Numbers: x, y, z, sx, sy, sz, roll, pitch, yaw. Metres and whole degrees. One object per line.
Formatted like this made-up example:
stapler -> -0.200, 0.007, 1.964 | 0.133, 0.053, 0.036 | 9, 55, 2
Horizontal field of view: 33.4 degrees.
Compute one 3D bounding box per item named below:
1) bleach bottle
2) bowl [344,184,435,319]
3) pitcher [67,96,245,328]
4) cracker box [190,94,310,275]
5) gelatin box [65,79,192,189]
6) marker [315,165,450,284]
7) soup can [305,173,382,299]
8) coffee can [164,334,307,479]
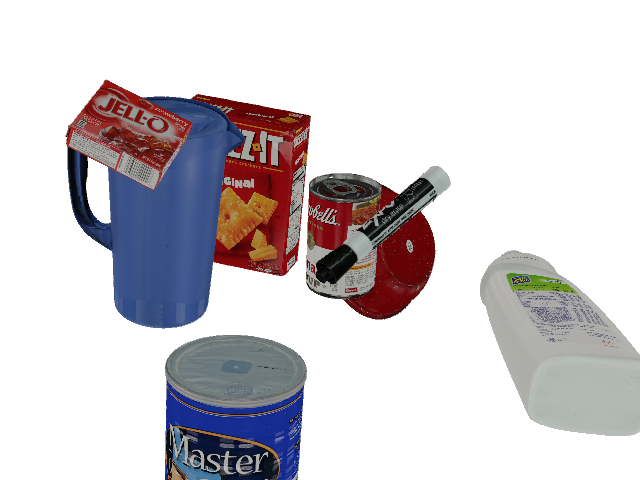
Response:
bleach bottle -> 0.196, 0.069, 0.903 | 0.102, 0.068, 0.251 | 6, 21, -5
bowl -> 0.082, 0.009, 1.227 | 0.161, 0.162, 0.055 | 0, -6, -43
pitcher -> -0.184, -0.030, 1.182 | 0.149, 0.243, 0.144 | 26, 32, 35
cracker box -> -0.108, -0.071, 1.417 | 0.164, 0.214, 0.072 | 12, 26, 13
gelatin box -> -0.168, -0.094, 0.938 | 0.089, 0.073, 0.030 | 27, -45, -3
marker -> 0.042, -0.010, 0.724 | 0.121, 0.020, 0.020 | -39, 18, -24
soup can -> 0.021, -0.004, 1.004 | 0.068, 0.102, 0.068 | 2, 24, -1
coffee can -> -0.065, 0.155, 0.796 | 0.103, 0.140, 0.103 | 3, 20, -1
